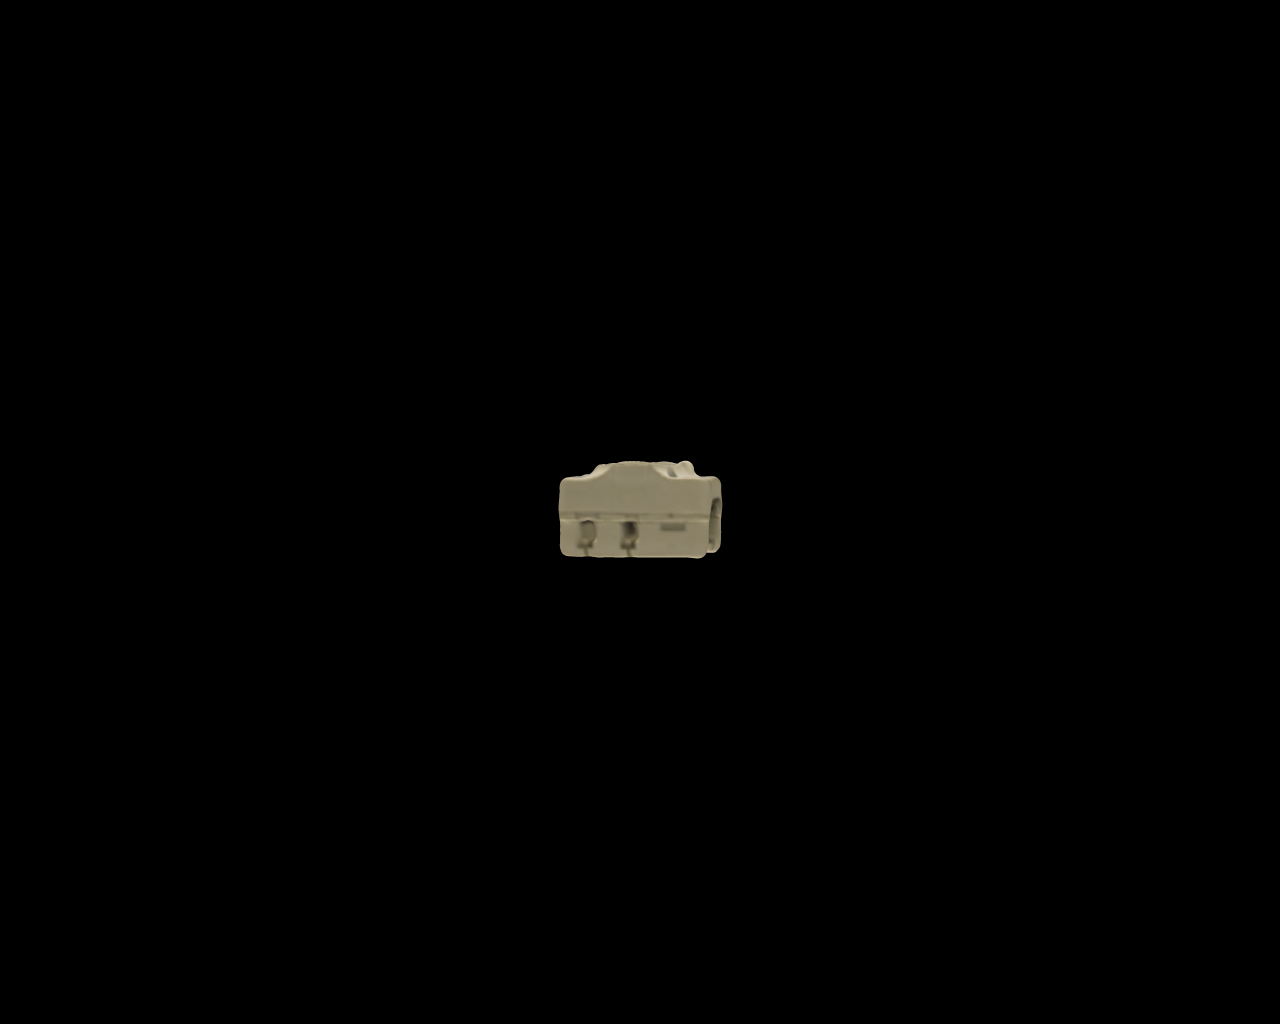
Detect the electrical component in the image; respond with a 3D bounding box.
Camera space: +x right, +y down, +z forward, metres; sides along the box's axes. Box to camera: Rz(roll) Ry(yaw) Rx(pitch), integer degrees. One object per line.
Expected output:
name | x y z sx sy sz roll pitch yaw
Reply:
electrical component | 0.001 -0.003 0.650 0.089 0.055 0.050 1 4 15
